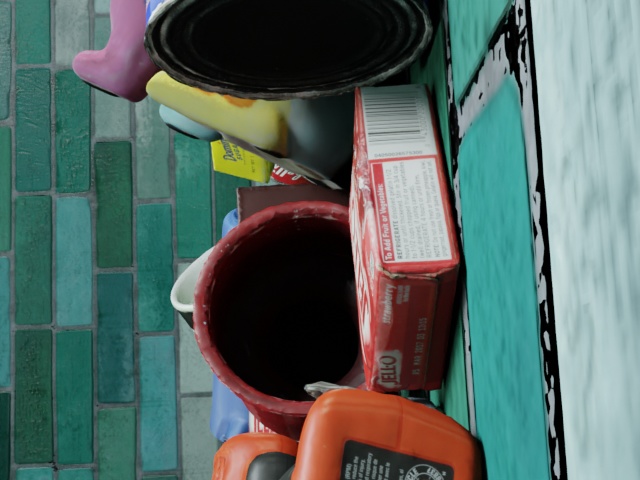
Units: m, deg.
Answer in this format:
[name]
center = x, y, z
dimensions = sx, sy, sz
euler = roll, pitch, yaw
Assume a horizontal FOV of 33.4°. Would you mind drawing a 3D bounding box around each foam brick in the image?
[foam brick]
center = -0.004, 0.001, 0.558
dimensions = 0.051, 0.078, 0.053
euler = 111, 155, -80

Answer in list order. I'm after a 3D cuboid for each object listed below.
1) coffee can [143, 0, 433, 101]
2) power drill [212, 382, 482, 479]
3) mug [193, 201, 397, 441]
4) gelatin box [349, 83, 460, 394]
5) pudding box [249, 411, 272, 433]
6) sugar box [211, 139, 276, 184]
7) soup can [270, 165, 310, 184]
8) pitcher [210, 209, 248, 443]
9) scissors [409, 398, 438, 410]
[coffee can]
center = -0.014, -0.136, 0.395
dimensions = 0.103, 0.103, 0.140
euler = 97, 170, -75
[power drill]
center = -0.014, 0.140, 0.362
dimensions = 0.188, 0.057, 0.184
euler = 131, 151, -59
[mug]
center = 0.003, 0.032, 0.471
dimensions = 0.117, 0.093, 0.081
euler = -61, -15, -19
[gelatin box]
center = 0.027, 0.000, 0.386
dimensions = 0.073, 0.030, 0.089
euler = 91, 176, -51
[pudding box]
center = -0.008, 0.105, 0.578
dimensions = 0.114, 0.039, 0.090
euler = 165, 105, -68
[sugar box]
center = -0.027, -0.136, 0.716
dimensions = 0.093, 0.048, 0.176
euler = 92, -167, -56
[soup can]
center = -0.015, -0.098, 0.827
dimensions = 0.102, 0.068, 0.068
euler = 92, 175, -53
[pitcher]
center = -0.043, 0.086, 1.109
dimensions = 0.149, 0.144, 0.243
euler = -128, 38, -65
[scissors]
center = 0.036, 0.124, 0.458
dimensions = 0.202, 0.016, 0.096
euler = 93, 174, -66
